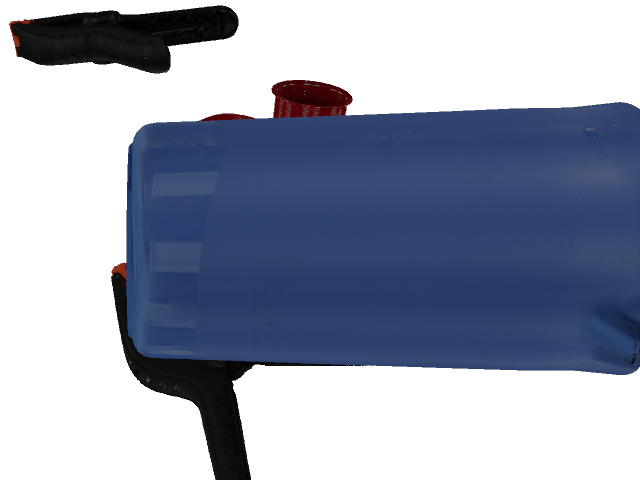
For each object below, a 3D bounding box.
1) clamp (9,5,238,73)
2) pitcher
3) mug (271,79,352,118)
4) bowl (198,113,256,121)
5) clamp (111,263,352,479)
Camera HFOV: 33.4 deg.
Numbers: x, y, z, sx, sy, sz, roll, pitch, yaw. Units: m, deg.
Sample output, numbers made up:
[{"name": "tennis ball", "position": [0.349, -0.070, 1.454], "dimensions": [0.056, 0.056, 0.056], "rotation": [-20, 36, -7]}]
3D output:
[{"name": "clamp", "position": [-0.149, -0.153, 0.794], "dimensions": [0.172, 0.039, 0.120], "rotation": [11, 22, 29]}, {"name": "pitcher", "position": [0.031, -0.007, 0.514], "dimensions": [0.242, 0.145, 0.149], "rotation": [0, -7, -9]}, {"name": "mug", "position": [-0.010, -0.136, 1.240], "dimensions": [0.093, 0.081, 0.117], "rotation": [17, 27, 18]}, {"name": "bowl", "position": [-0.101, -0.070, 1.000], "dimensions": [0.162, 0.055, 0.162], "rotation": [-22, 33, 15]}, {"name": "clamp", "position": [-0.049, 0.069, 0.677], "dimensions": [0.164, 0.036, 0.210], "rotation": [-37, 56, -21]}]
